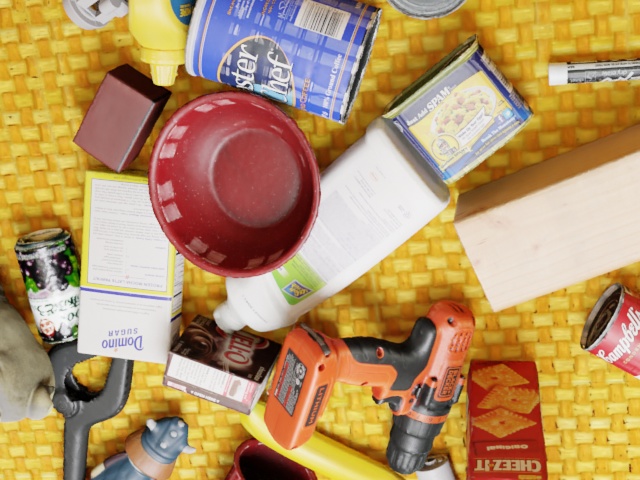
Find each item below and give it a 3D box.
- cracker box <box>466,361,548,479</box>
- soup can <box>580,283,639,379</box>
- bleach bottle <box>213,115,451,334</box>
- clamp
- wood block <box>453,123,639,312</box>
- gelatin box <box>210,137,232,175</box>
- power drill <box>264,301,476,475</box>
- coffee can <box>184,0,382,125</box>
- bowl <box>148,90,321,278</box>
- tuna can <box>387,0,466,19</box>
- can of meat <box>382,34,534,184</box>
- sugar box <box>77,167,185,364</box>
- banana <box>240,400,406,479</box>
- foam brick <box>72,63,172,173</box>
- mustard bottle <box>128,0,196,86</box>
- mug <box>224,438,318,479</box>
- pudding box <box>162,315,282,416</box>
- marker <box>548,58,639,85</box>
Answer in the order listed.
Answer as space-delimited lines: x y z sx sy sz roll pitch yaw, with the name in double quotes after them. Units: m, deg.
0.162 0.224 0.939 0.072 0.213 0.164 -1 109 10 "cracker box"
0.292 0.091 0.946 0.102 0.068 0.069 29 112 -1 "soup can"
-0.006 0.001 0.975 0.251 0.068 0.102 -38 92 23 "bleach bottle"
-0.253 0.172 1.094 0.210 0.036 0.164 -39 98 18 "clamp"
0.227 -0.026 0.904 0.206 0.090 0.090 -22 104 17 "wood block"
-0.080 -0.057 0.983 0.073 0.030 0.089 15 111 7 "gelatin box"
0.045 0.142 0.968 0.187 0.057 0.184 0 115 -35 "power drill"
-0.030 -0.167 0.896 0.140 0.102 0.103 19 112 3 "coffee can"
-0.066 -0.050 0.928 0.162 0.055 0.162 4 102 20 "bowl"
0.090 -0.229 0.888 0.086 0.033 0.086 3 110 10 "tuna can"
0.120 -0.110 0.913 0.102 0.057 0.084 -38 101 21 "can of meat"
-0.176 0.023 1.009 0.093 0.048 0.176 7 102 9 "sugar box"
-0.004 0.207 1.047 0.197 0.070 0.037 29 78 -8 "banana"
-0.180 -0.112 0.972 0.051 0.053 0.078 32 111 -2 "foam brick"
-0.130 -0.226 0.898 0.058 0.096 0.192 8 110 8 "mustard bottle"
-0.060 0.264 1.051 0.093 0.117 0.082 24 117 -12 "mug"
-0.091 0.115 1.003 0.090 0.113 0.039 18 107 3 "pudding box"
0.254 -0.143 0.896 0.121 0.020 0.020 -2 109 11 "marker"
